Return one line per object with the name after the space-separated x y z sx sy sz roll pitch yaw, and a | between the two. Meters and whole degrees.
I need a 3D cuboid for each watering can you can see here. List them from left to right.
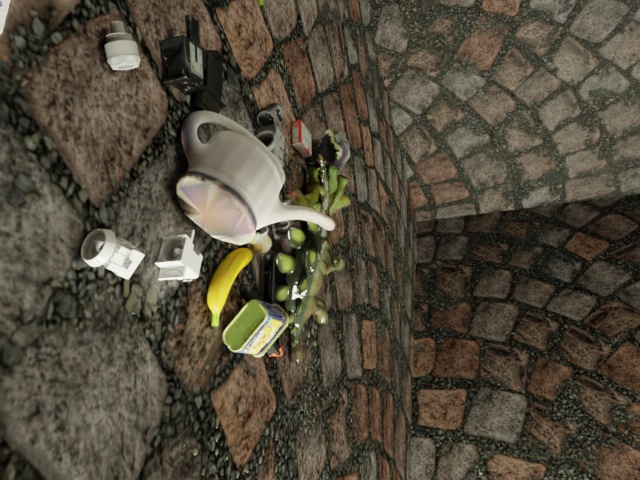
-0.113 -0.080 0.907 0.344 0.102 0.230 42 42 -18 | watering can

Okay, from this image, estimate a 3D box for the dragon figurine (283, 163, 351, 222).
0.004 -0.073 1.449 0.405 0.122 0.245 39 63 -62 | dragon figurine

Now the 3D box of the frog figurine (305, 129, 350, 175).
0.033 -0.259 1.536 0.160 0.123 0.136 -24 132 -78 | frog figurine
